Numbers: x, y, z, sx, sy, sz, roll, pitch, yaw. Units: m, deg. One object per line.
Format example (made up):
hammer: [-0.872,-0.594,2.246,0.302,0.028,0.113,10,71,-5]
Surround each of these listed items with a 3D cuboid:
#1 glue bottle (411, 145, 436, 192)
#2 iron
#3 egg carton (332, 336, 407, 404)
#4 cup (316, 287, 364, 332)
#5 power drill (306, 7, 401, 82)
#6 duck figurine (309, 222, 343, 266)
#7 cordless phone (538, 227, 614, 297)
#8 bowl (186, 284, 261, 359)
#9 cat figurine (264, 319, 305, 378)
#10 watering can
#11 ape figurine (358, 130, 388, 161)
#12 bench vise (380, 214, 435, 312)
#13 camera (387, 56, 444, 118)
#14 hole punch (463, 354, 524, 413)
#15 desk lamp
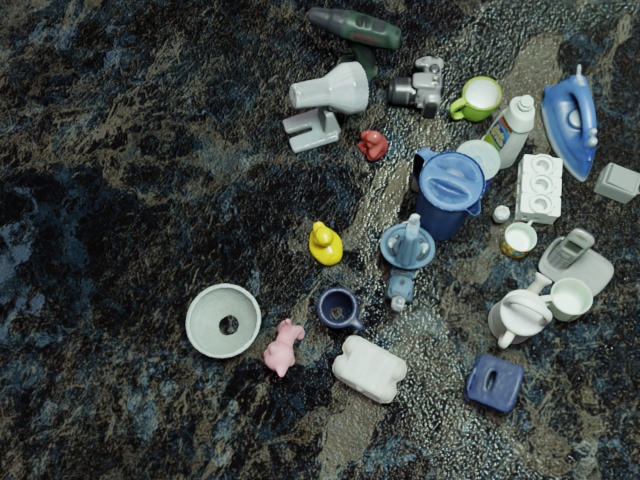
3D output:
glue bottle: [0.251,-0.174,1.335,0.037,0.173,0.078,34,76,13]
iron: [0.623,-0.283,1.371,0.118,0.141,0.258,-7,71,0]
egg carton: [0.107,0.281,1.244,0.150,0.069,0.107,26,75,11]
cup: [0.050,0.166,1.272,0.117,0.095,0.092,38,77,14]
power drill: [0.084,-0.488,1.428,0.229,0.208,0.075,9,72,6]
duck figurine: [0.012,0.005,1.332,0.077,0.086,0.104,-24,72,-5]
cordless phone: [0.571,0.044,1.241,0.147,0.185,0.094,30,75,12]
bowl: [-0.211,0.186,1.288,0.167,0.075,0.167,-1,72,2]
cat figurine: [-0.083,0.232,1.244,0.067,0.118,0.128,15,73,8]
watering can: [0.427,0.148,1.208,0.101,0.194,0.173,10,72,6]
ape figurine: [0.131,-0.240,1.405,0.076,0.092,0.078,2,72,4]
bench vise: [0.197,0.043,1.240,0.121,0.220,0.207,-7,71,1]
camera: [0.240,-0.395,1.447,0.136,0.101,0.143,4,72,4]
hole punch: [0.366,0.305,1.213,0.101,0.091,0.109,22,74,10]
desk lamp: [0.010,-0.320,1.373,0.203,0.213,0.118,-19,72,-4]
